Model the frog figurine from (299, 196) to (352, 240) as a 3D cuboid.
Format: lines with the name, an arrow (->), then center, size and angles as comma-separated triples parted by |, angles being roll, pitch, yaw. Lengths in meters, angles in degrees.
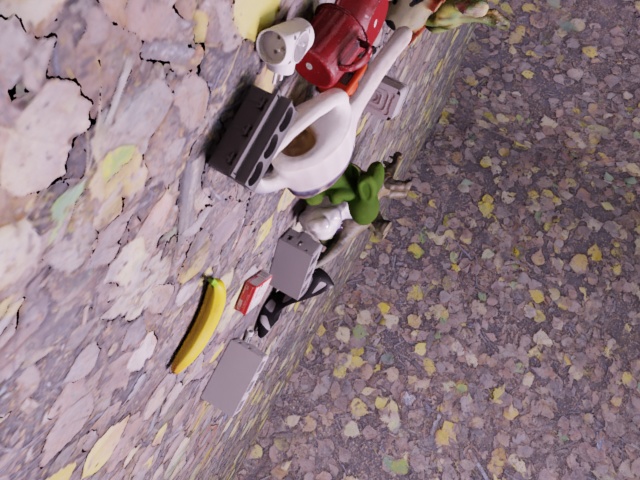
frog figurine -> 0.004, -0.060, 1.201 | 0.136, 0.123, 0.160 | -20, 177, 35

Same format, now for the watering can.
watering can -> 0.022, -0.188, 0.857 | 0.349, 0.105, 0.222 | -42, 168, -5

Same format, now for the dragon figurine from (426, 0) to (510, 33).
dragon figurine -> 0.383, -0.591, 1.380 | 0.414, 0.244, 0.120 | -32, 143, -67
